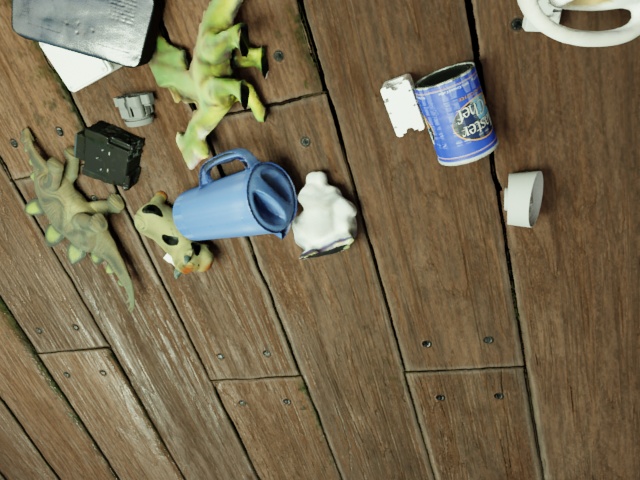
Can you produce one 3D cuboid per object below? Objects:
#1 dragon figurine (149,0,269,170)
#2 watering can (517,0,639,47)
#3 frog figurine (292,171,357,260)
[{"bbox_3d":[-0.216,-0.325,0.918,0.243,0.124,0.404,8,112,20],"label":"dragon figurine"},{"bbox_3d":[0.423,-0.379,0.697,0.348,0.105,0.222,-6,103,-12],"label":"watering can"},{"bbox_3d":[0.003,-0.051,1.022,0.136,0.123,0.161,-24,75,34],"label":"frog figurine"}]
